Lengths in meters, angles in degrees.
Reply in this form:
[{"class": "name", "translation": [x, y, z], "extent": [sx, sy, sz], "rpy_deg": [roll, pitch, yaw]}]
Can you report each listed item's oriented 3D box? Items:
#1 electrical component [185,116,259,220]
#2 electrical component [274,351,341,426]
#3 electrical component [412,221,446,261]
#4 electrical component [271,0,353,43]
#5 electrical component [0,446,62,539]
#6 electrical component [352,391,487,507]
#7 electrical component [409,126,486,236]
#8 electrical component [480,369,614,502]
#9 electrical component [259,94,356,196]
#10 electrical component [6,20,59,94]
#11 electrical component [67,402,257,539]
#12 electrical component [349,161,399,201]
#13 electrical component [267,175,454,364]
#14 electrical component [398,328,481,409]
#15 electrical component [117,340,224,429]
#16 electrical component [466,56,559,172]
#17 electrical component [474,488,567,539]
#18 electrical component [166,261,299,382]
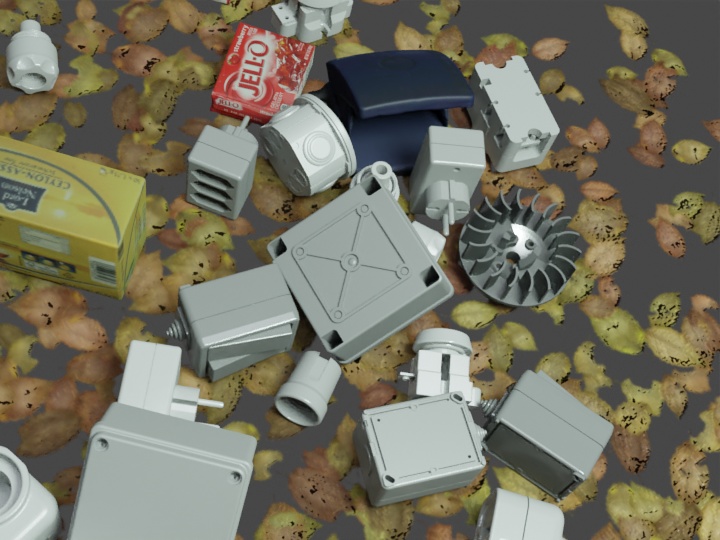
[{"class": "electrical component", "translation": [-0.109, -0.095, 0.902], "extent": [0.047, 0.065, 0.076], "rpy_deg": [22, 60, 1]}, {"class": "electrical component", "translation": [-0.039, 0.091, 0.831], "extent": [0.040, 0.040, 0.046], "rpy_deg": [26, 54, 3]}, {"class": "electrical component", "translation": [0.037, -0.022, 0.904], "extent": [0.062, 0.043, 0.043], "rpy_deg": [27, 60, 6]}, {"class": "electrical component", "translation": [-0.042, -0.255, 1.006], "extent": [0.078, 0.057, 0.058], "rpy_deg": [-23, 69, -22]}, {"class": "electrical component", "translation": [-0.255, 0.157, 0.741], "extent": [0.095, 0.059, 0.053], "rpy_deg": [39, 62, 11]}, {"class": "electrical component", "translation": [0.048, 0.135, 0.810], "extent": [0.096, 0.061, 0.061], "rpy_deg": [-9, 64, -16]}, {"class": "electrical component", "translation": [0.074, -0.066, 0.912], "extent": [0.047, 0.083, 0.075], "rpy_deg": [4, 61, -9]}, {"class": "electrical component", "translation": [0.139, 0.122, 0.834], "extent": [0.096, 0.061, 0.061], "rpy_deg": [33, 61, 8]}, {"class": "electrical component", "translation": [-0.044, -0.104, 0.912], "extent": [0.051, 0.080, 0.080], "rpy_deg": [-35, 73, -19]}, {"class": "electrical component", "translation": [-0.284, -0.187, 0.931], "extent": [0.043, 0.043, 0.062], "rpy_deg": [-5, 61, -14]}, {"class": "electrical component", "translation": [-0.135, 0.158, 0.734], "extent": [0.109, 0.056, 0.108], "rpy_deg": [15, 104, -3]}, {"class": "electrical component", "translation": [0.013, -0.068, 0.913], "extent": [0.043, 0.062, 0.043], "rpy_deg": [5, 61, -9]}, {"class": "electrical component", "translation": [0.000, 0.000, 0.854], "extent": [0.109, 0.056, 0.108], "rpy_deg": [-33, 71, 4]}, {"class": "electrical component", "translation": [0.064, 0.079, 0.854], "extent": [0.066, 0.048, 0.055], "rpy_deg": [8, 68, -6]}, {"class": "electrical component", "translation": [-0.140, 0.103, 0.799], "extent": [0.076, 0.047, 0.083], "rpy_deg": [10, 61, -6]}, {"class": "electrical component", "translation": [0.135, -0.139, 0.979], "extent": [0.050, 0.055, 0.089], "rpy_deg": [-14, 65, -18]}, {"class": "electrical component", "translation": [0.114, 0.215, 0.784], "extent": [0.059, 0.053, 0.095], "rpy_deg": [17, 60, -2]}, {"class": "electrical component", "translation": [-0.100, 0.044, 0.831], "extent": [0.096, 0.061, 0.061], "rpy_deg": [-16, 66, -19]}]
